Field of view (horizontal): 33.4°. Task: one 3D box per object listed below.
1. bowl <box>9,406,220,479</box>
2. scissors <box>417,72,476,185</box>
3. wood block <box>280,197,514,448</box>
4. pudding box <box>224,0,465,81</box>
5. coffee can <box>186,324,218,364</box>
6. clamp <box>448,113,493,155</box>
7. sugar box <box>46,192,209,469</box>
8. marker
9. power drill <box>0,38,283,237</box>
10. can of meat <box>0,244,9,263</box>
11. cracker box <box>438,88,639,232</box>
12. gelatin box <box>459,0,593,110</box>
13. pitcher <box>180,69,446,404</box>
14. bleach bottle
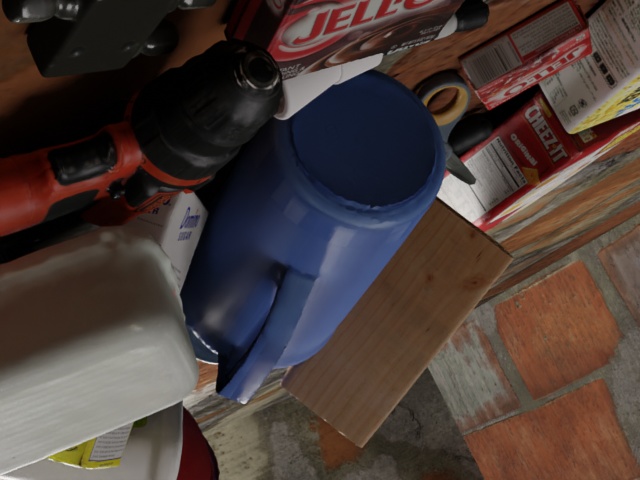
[{"bbox_3d":[-0.152,0.157,0.813,0.161,0.162,0.055,-18,135,-39],"label":"bowl"},{"bbox_3d":[0.103,-0.083,0.829,0.096,0.016,0.201,-40,153,28],"label":"scissors"},{"bbox_3d":[0.065,0.065,0.928,0.206,0.090,0.090,-53,179,7],"label":"wood block"},{"bbox_3d":[0.020,-0.117,0.491,0.113,0.039,0.090,-22,168,-25],"label":"pudding box"},{"bbox_3d":[-0.062,0.053,0.941,0.103,0.103,0.140,-30,169,16],"label":"coffee can"},{"bbox_3d":[0.060,-0.051,0.911,0.171,0.039,0.120,-22,160,-31],"label":"clamp"},{"bbox_3d":[-0.121,0.049,0.651,0.048,0.176,0.093,16,170,5],"label":"sugar box"},{"bbox_3d":[0.049,-0.119,0.610,0.120,0.020,0.020,-21,168,-27],"label":"marker"},{"bbox_3d":[-0.124,-0.029,0.471,0.187,0.057,0.185,-17,174,-35],"label":"power drill"},{"bbox_3d":[-0.219,0.056,0.628,0.102,0.084,0.057,-27,170,0],"label":"can of meat"},{"bbox_3d":[0.199,-0.081,0.989,0.163,0.072,0.214,-27,171,-38],"label":"cracker box"},{"bbox_3d":[0.149,-0.131,0.762,0.089,0.030,0.073,-28,169,13],"label":"gelatin box"},{"bbox_3d":[-0.013,-0.001,0.707,0.144,0.149,0.243,-21,165,-26],"label":"pitcher"},{"bbox_3d":[-0.221,0.121,0.721,0.250,0.102,0.068,8,117,-11],"label":"bleach bottle"}]
